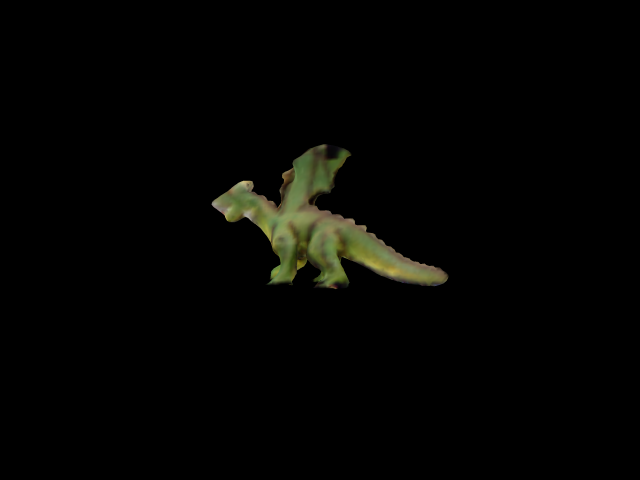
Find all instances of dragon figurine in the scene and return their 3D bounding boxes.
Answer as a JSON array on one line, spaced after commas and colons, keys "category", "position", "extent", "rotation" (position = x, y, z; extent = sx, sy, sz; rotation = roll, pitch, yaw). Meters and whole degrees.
[{"category": "dragon figurine", "position": [0.003, -0.043, 0.850], "extent": [0.409, 0.244, 0.122], "rotation": [-2, -7, 22]}]
